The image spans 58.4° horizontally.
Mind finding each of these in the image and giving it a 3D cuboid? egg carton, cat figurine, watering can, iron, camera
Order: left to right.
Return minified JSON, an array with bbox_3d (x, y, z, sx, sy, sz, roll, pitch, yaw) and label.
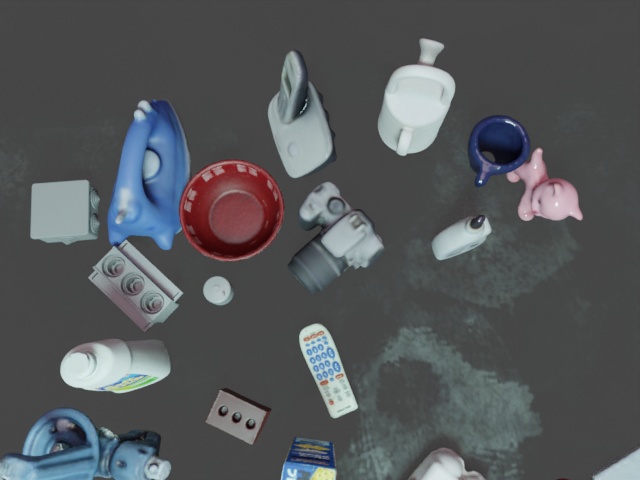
[{"bbox_3d":[-0.267,-0.121,0.870,0.118,0.141,0.258,3,78,1],"label":"iron"},{"bbox_3d":[0.008,0.003,0.866,0.137,0.101,0.143,-41,81,-8],"label":"camera"},{"bbox_3d":[0.145,-0.218,0.864,0.101,0.194,0.173,-6,78,-1],"label":"watering can"},{"bbox_3d":[0.163,0.375,0.805,0.107,0.069,0.150,39,81,8],"label":"egg carton"},{"bbox_3d":[0.346,-0.079,0.874,0.067,0.118,0.128,-15,79,-3],"label":"cat figurine"}]

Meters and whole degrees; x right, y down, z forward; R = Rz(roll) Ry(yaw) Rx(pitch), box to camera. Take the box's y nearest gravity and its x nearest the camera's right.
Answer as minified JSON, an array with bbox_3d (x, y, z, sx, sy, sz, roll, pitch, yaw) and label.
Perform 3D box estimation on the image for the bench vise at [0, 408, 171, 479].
[{"bbox_3d":[-0.310,0.277,0.748,0.207,0.220,0.121,-10,78,-2],"label":"bench vise"}]

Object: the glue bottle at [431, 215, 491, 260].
[{"bbox_3d":[0.213,-0.011,0.832,0.078,0.173,0.037,-19,79,-3],"label":"glue bottle"}]

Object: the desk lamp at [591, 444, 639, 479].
[{"bbox_3d":[0.506,0.324,0.743,0.203,0.213,0.118,-29,80,-6],"label":"desk lamp"}]

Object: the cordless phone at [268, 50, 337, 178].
[{"bbox_3d":[-0.029,-0.187,0.862,0.094,0.185,0.147,-20,79,-4],"label":"cordless phone"}]

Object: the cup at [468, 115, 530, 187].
[{"bbox_3d":[0.264,-0.125,0.895,0.091,0.095,0.118,27,80,6],"label":"cup"}]
